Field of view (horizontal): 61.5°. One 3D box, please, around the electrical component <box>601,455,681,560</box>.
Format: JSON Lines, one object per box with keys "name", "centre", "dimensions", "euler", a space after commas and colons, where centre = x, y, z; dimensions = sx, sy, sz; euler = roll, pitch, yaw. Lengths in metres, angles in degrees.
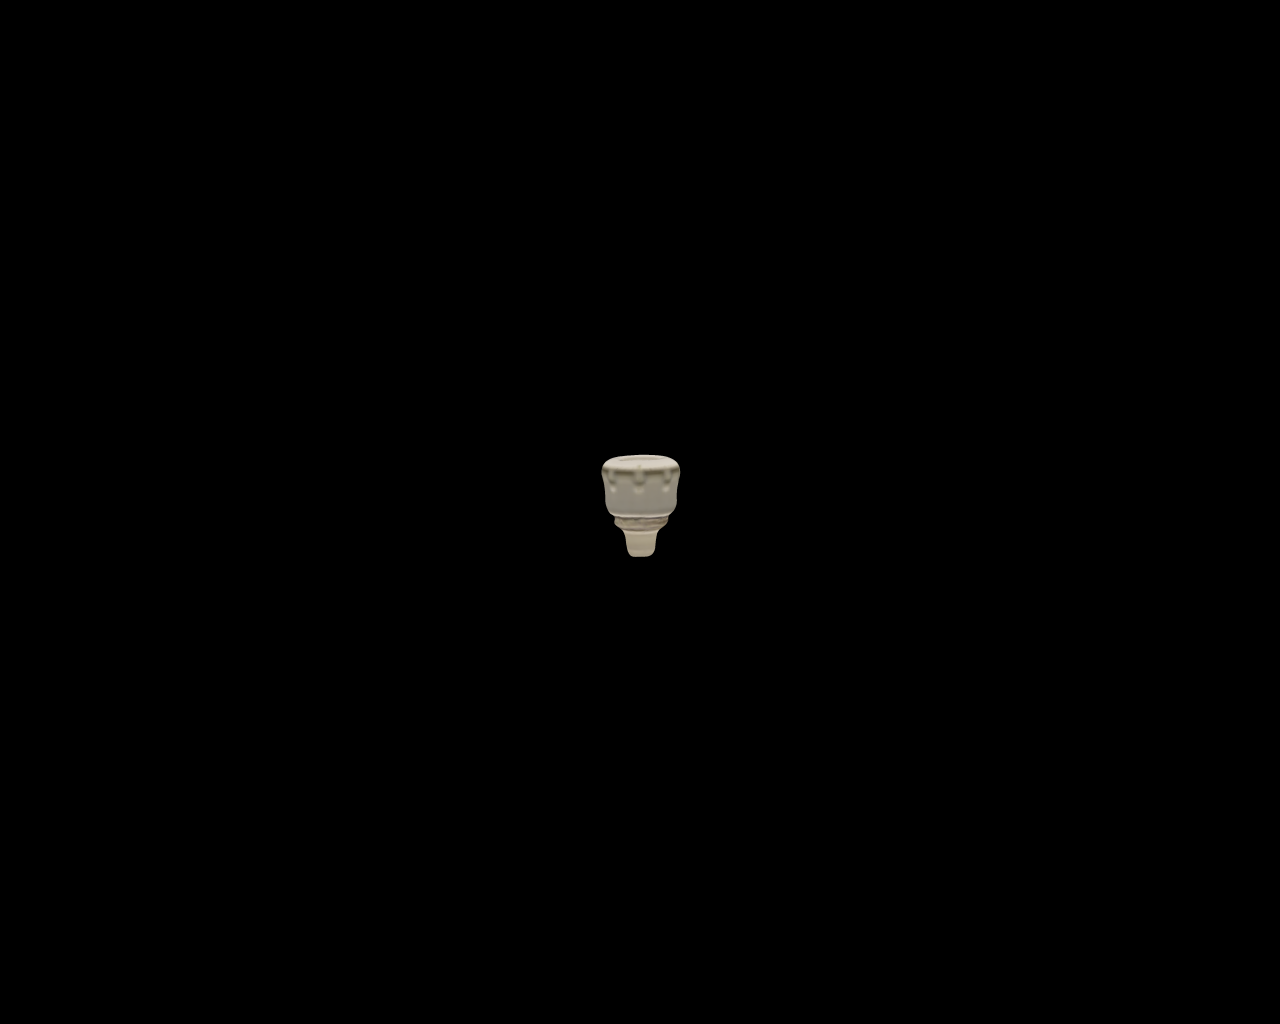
{"name": "electrical component", "centre": [0.001, -0.003, 0.650], "dimensions": [0.048, 0.062, 0.048], "euler": [0, 9, 0]}
